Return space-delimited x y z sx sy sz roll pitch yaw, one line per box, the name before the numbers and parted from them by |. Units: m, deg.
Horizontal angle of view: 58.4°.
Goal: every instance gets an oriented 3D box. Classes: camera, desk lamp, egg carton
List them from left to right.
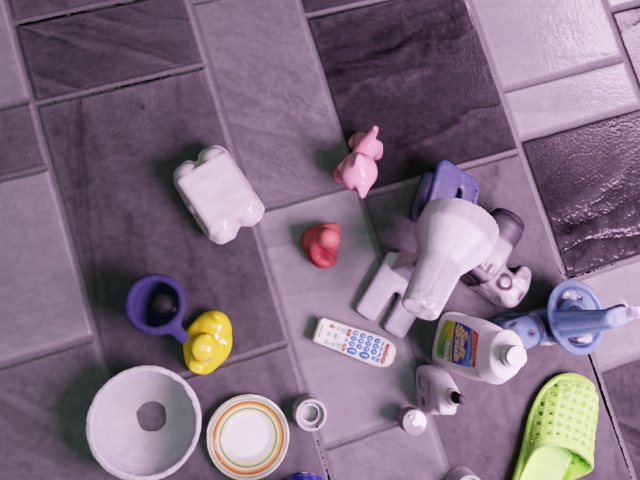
egg carton | -0.167 -0.074 0.935 0.107 0.069 0.150 -34 88 -10
desk lamp | 0.165 0.050 0.889 0.118 0.213 0.203 32 80 -2
camera | 0.302 0.023 0.967 0.143 0.100 0.137 38 80 -1

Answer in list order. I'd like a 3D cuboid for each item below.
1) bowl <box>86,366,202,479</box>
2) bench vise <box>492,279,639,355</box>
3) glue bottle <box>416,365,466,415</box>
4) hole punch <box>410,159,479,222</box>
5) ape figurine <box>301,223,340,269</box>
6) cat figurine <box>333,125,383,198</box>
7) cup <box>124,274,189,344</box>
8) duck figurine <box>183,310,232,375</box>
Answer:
bowl | -0.262 0.274 0.874 0.167 0.074 0.167 1 82 -7
bench vise | 0.387 0.142 0.902 0.207 0.219 0.121 -34 88 -10
glue bottle | 0.190 0.238 0.888 0.037 0.173 0.078 1 82 -7
hole punch | 0.220 -0.072 0.974 0.101 0.091 0.109 19 81 -4
ape figurine | 0.009 0.003 0.936 0.076 0.092 0.078 37 80 -1
cat figurine | 0.068 -0.130 0.948 0.067 0.117 0.128 23 80 -3
cup | -0.240 0.111 0.889 0.092 0.095 0.118 -40 89 -10
duck figurine | -0.177 0.161 0.894 0.077 0.086 0.105 21 80 -4
